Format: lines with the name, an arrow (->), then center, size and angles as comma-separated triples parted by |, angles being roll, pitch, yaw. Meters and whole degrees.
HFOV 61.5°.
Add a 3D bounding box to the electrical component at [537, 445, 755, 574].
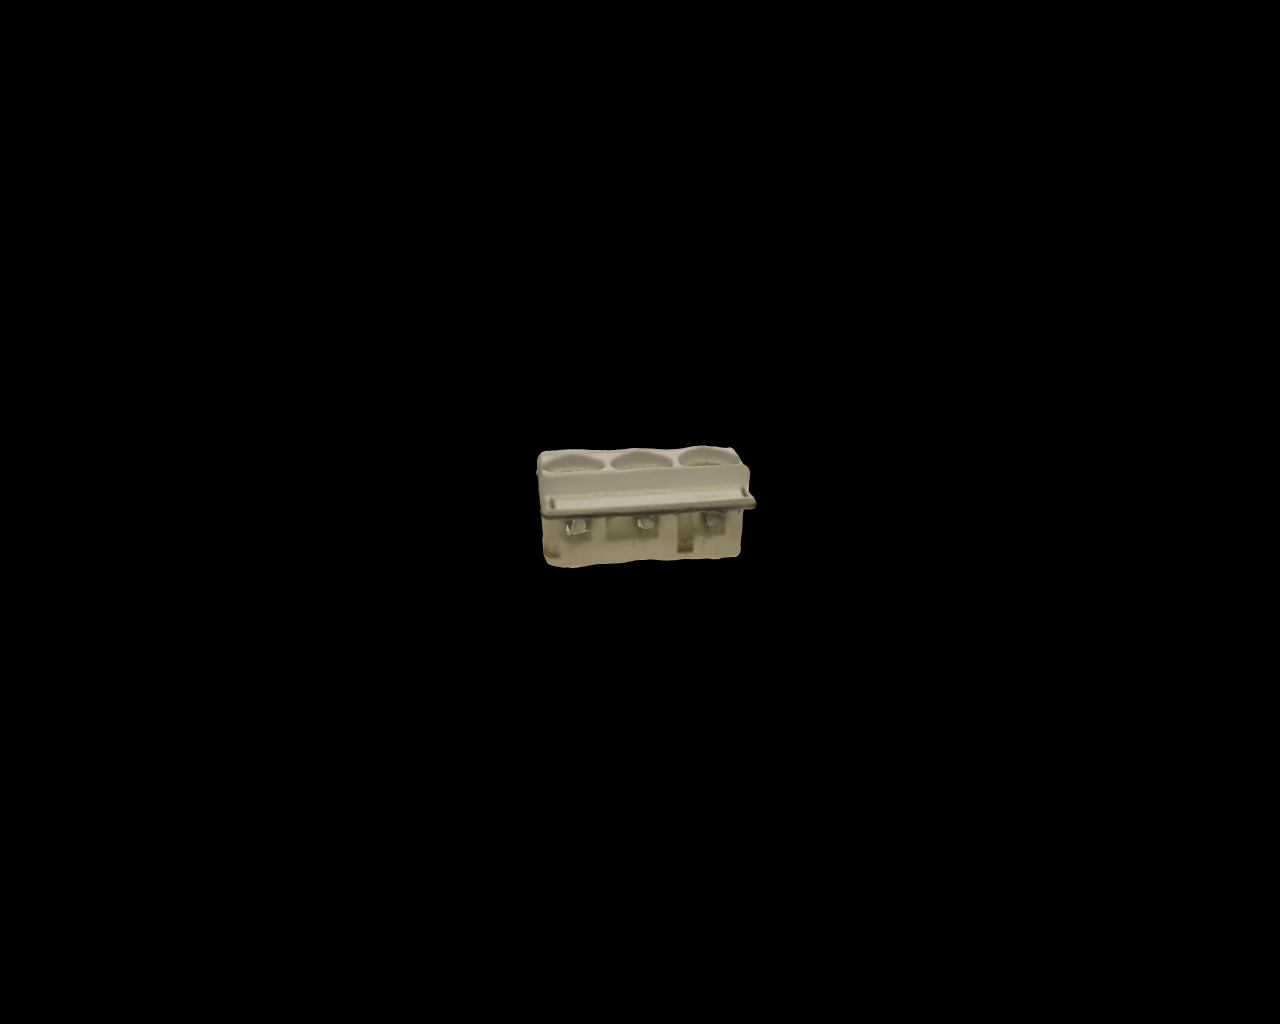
electrical component -> 0.001, -0.003, 0.650 | 0.121, 0.063, 0.079 | -3, 20, -7
